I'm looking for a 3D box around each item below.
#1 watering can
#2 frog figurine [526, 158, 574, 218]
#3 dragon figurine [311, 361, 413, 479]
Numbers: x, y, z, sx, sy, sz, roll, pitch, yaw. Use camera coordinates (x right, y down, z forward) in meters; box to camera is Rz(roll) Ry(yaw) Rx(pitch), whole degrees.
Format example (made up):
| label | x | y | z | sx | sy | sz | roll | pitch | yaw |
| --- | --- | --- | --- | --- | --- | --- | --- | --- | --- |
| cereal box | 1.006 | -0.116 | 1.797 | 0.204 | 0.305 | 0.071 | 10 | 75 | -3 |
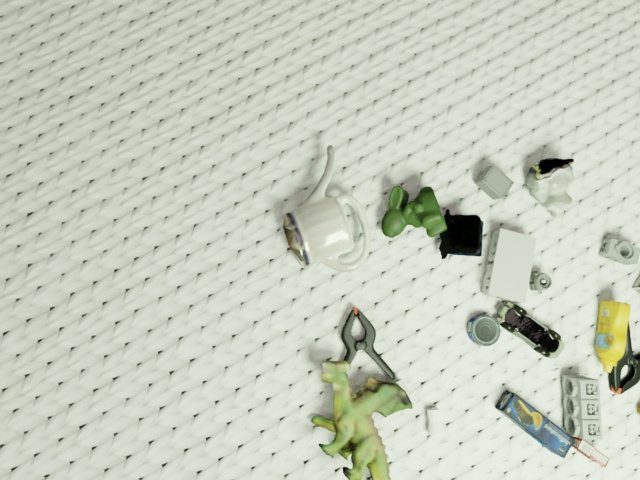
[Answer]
| label | x | y | z | sx | sy | sz | roll | pitch | yaw |
| --- | --- | --- | --- | --- | --- | --- | --- | --- | --- |
| watering can | 0.004 | -0.071 | 1.402 | 0.225 | 0.103 | 0.349 | -19 | 84 | -7 |
| frog figurine | 0.672 | -0.152 | 1.487 | 0.138 | 0.124 | 0.156 | -35 | 122 | -16 |
| dragon figurine | 0.133 | 0.472 | 1.302 | 0.411 | 0.122 | 0.243 | 44 | 87 | 3 |
